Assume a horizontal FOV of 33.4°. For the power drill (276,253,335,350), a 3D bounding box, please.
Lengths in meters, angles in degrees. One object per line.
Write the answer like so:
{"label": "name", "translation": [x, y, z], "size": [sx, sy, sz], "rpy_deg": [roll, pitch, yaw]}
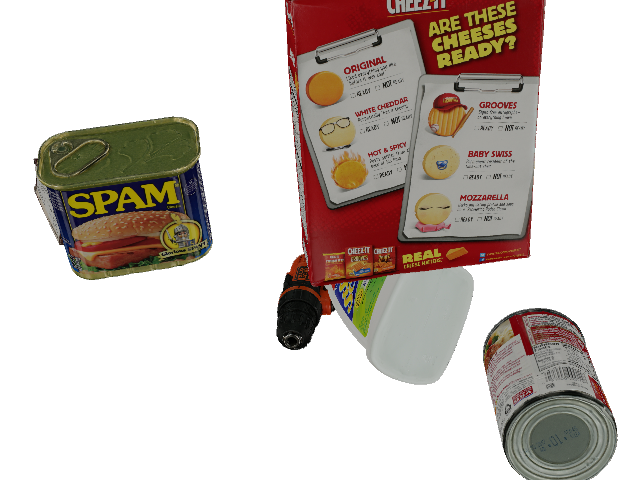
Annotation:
{"label": "power drill", "translation": [0.045, 0.069, 1.236], "size": [0.188, 0.057, 0.184], "rpy_deg": [1, 28, 6]}

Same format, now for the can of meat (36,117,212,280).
{"label": "can of meat", "translation": [-0.123, -0.026, 0.693], "size": [0.102, 0.084, 0.057], "rpy_deg": [-8, 42, -4]}

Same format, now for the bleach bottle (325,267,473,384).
{"label": "bleach bottle", "translation": [0.045, 0.039, 0.915], "size": [0.068, 0.102, 0.251], "rpy_deg": [21, 3, -18]}

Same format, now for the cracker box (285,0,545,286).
{"label": "cracker box", "translation": [0.063, -0.082, 0.737], "size": [0.164, 0.214, 0.072], "rpy_deg": [-7, 31, -6]}

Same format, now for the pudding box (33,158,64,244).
{"label": "pudding box", "translation": [-0.197, -0.037, 0.936], "size": [0.089, 0.039, 0.114], "rpy_deg": [-4, 26, -26]}

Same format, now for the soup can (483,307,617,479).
{"label": "soup can", "translation": [0.140, 0.095, 0.660], "size": [0.068, 0.068, 0.102], "rpy_deg": [0, 25, 2]}
